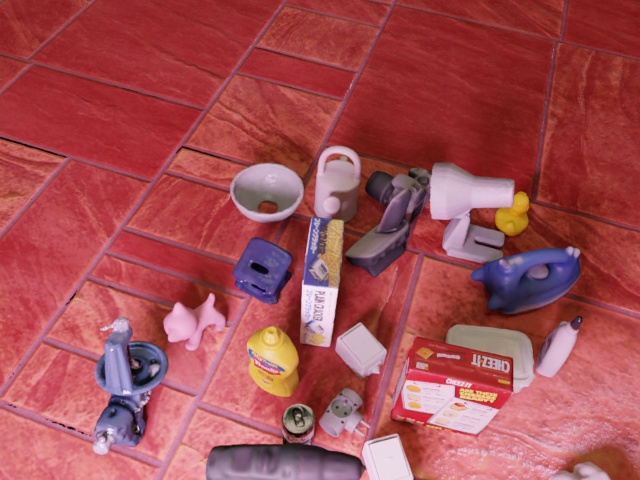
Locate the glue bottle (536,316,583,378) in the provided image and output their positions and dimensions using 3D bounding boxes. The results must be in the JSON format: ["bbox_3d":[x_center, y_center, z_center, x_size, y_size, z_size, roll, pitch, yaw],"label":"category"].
[{"bbox_3d":[0.454,0.189,1.076,0.037,0.173,0.078,18,53,10],"label":"glue bottle"}]

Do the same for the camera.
[{"bbox_3d":[0.187,-0.123,1.345,0.136,0.101,0.143,32,57,19],"label":"camera"}]

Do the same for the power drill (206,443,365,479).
[{"bbox_3d":[-0.054,0.367,0.879,0.229,0.208,0.075,4,52,-1],"label":"power drill"}]

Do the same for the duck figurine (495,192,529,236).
[{"bbox_3d":[0.454,-0.067,1.330,0.077,0.086,0.105,23,54,14],"label":"duck figurine"}]

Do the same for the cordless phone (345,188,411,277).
[{"bbox_3d":[0.130,-0.024,1.210,0.094,0.185,0.148,35,58,22],"label":"cordless phone"}]

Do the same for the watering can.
[{"bbox_3d":[0.042,-0.126,1.277,0.101,0.194,0.172,-7,53,-9],"label":"watering can"}]

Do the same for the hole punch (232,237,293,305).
[{"bbox_3d":[-0.117,0.064,1.184,0.108,0.091,0.101,25,55,15],"label":"hole punch"}]

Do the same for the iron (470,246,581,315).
[{"bbox_3d":[0.457,0.060,1.196,0.258,0.141,0.118,-13,54,-13],"label":"iron"}]

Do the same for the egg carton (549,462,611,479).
[{"bbox_3d":[0.447,0.449,0.940,0.107,0.069,0.150,-14,54,-14],"label":"egg carton"}]

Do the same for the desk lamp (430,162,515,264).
[{"bbox_3d":[0.322,-0.063,1.236,0.203,0.213,0.118,13,53,7],"label":"desk lamp"}]

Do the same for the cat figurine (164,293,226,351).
[{"bbox_3d":[-0.245,0.150,1.090,0.067,0.118,0.128,37,59,23],"label":"cat figurine"}]

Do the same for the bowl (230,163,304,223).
[{"bbox_3d":[-0.120,-0.096,1.317,0.167,0.075,0.167,2,52,-2],"label":"bowl"}]

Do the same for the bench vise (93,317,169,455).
[{"bbox_3d":[-0.317,0.238,0.952,0.121,0.220,0.207,-5,53,-7],"label":"bench vise"}]
